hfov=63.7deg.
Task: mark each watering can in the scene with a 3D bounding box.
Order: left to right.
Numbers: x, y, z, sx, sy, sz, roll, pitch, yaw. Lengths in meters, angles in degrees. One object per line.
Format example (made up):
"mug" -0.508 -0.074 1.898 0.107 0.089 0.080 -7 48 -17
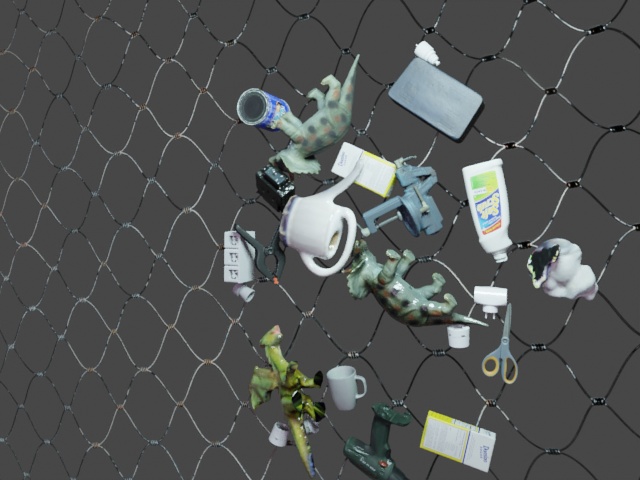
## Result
"watering can" 0.004 -0.073 1.448 0.225 0.104 0.345 15 99 22

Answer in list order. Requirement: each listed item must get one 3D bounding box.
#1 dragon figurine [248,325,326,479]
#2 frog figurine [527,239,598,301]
"dragon figurine" -0.114 0.459 1.498 0.241 0.122 0.413 -9 79 42
"frog figurine" 0.588 0.074 1.234 0.159 0.123 0.137 18 90 -16
